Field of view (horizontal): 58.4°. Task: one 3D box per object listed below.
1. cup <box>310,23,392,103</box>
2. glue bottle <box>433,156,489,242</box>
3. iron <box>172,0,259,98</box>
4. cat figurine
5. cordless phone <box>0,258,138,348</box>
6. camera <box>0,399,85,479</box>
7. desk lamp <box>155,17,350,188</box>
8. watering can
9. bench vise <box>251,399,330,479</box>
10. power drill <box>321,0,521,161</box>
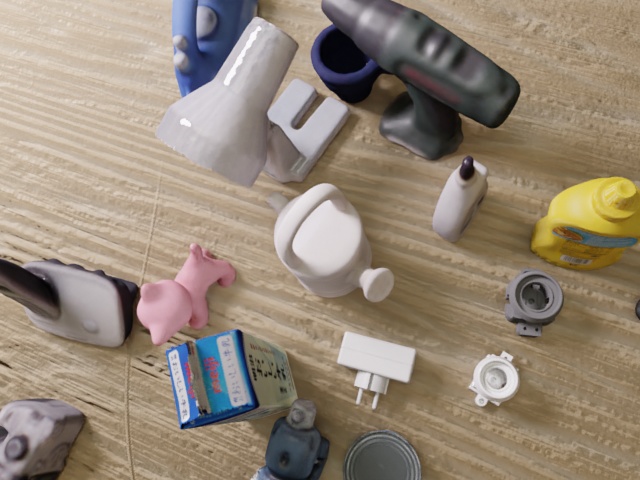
[{"bbox_3d":[0.053,-0.219,0.741,0.117,0.095,0.092,13,77,13],"label":"cup"},{"bbox_3d":[0.159,-0.054,0.635,0.037,0.173,0.078,35,83,17],"label":"glue bottle"},{"bbox_3d":[-0.162,-0.285,0.771,0.118,0.141,0.258,1,74,10],"label":"iron"},{"bbox_3d":[-0.169,0.062,0.686,0.067,0.118,0.128,25,80,16],"label":"cat figurine"},{"bbox_3d":[-0.314,0.065,0.674,0.147,0.185,0.094,8,76,12],"label":"cordless phone"},{"bbox_3d":[-0.383,0.247,0.678,0.136,0.101,0.143,23,79,15],"label":"camera"},{"bbox_3d":[-0.073,-0.146,0.678,0.117,0.214,0.203,33,82,17],"label":"desk lamp"},{"bbox_3d":[0.007,0.001,0.634,0.172,0.194,0.101,17,78,14],"label":"watering can"},{"bbox_3d":[-0.064,0.261,0.558,0.121,0.220,0.207,-1,74,9],"label":"bench vise"},{"bbox_3d":[0.111,-0.180,0.660,0.229,0.208,0.076,30,81,16],"label":"power drill"}]
